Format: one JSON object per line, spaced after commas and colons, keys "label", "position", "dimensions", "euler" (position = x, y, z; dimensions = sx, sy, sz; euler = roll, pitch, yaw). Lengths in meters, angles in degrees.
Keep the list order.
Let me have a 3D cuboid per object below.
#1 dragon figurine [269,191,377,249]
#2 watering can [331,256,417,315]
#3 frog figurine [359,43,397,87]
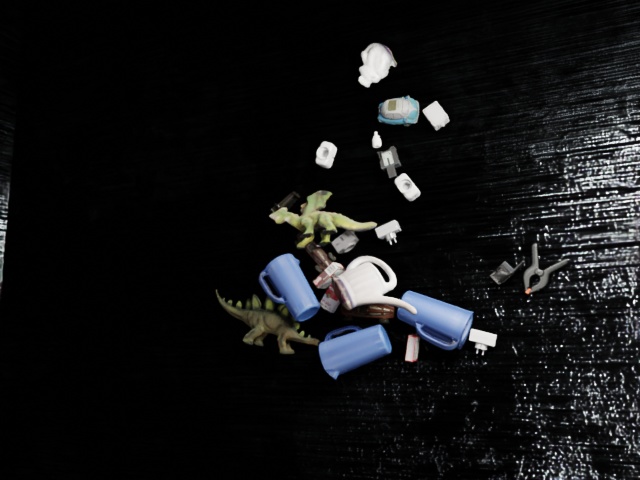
{"label": "dragon figurine", "position": [0.006, -0.100, 1.984], "dimensions": [0.409, 0.119, 0.248], "euler": [-10, 55, 8]}
{"label": "watering can", "position": [0.174, 0.177, 1.811], "dimensions": [0.225, 0.102, 0.354], "euler": [-23, 38, -9]}
{"label": "frog figurine", "position": [0.208, -0.689, 2.027], "dimensions": [0.160, 0.122, 0.137], "euler": [-41, 89, -2]}
